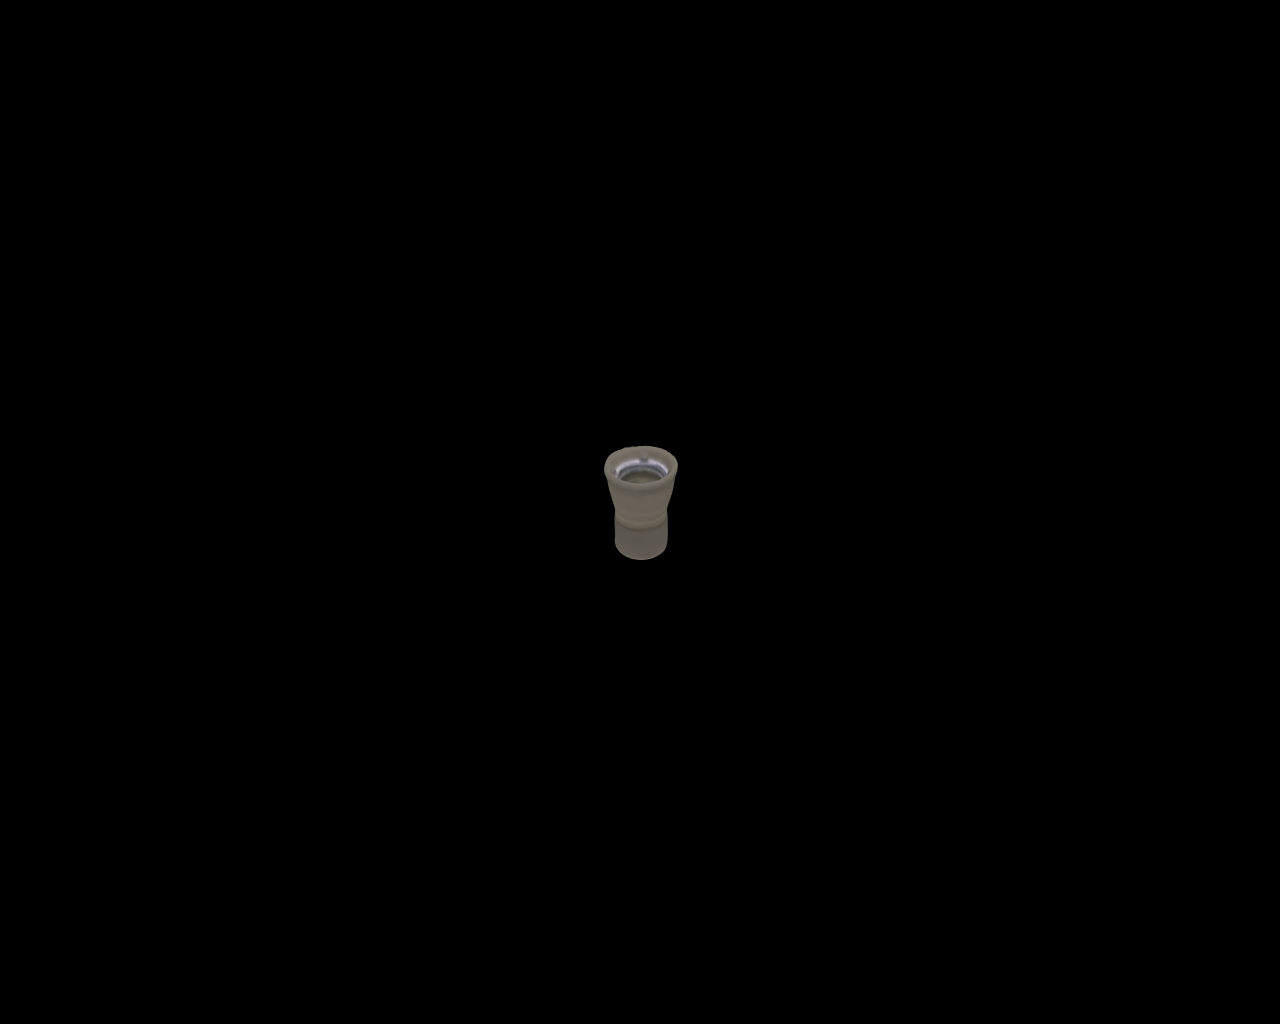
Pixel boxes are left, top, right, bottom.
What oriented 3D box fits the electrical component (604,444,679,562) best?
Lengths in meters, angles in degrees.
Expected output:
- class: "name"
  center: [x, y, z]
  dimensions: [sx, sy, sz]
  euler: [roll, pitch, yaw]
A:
- class: "electrical component"
  center: [0.001, -0.003, 0.650]
  dimensions: [0.044, 0.065, 0.044]
  euler: [0, 36, 0]
